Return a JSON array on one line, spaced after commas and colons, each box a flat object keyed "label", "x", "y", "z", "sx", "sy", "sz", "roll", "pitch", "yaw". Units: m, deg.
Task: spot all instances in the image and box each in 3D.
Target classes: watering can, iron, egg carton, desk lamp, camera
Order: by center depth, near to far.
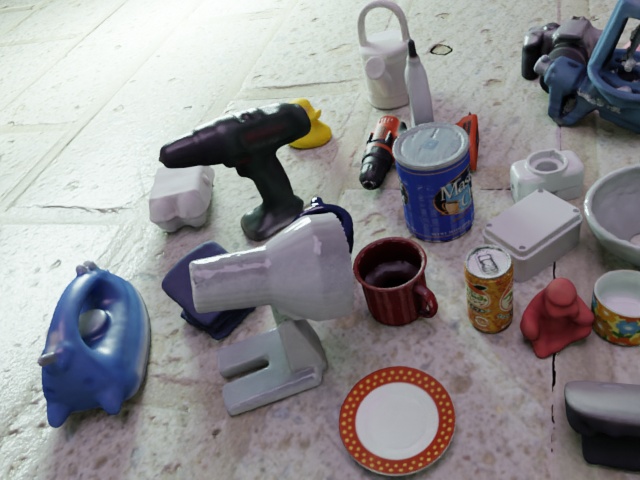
[{"label": "desk lamp", "x": -0.050, "y": 0.083, "z": 0.661, "sx": 0.203, "sy": 0.214, "sz": 0.117, "roll": -21, "pitch": 42, "yaw": -3}, {"label": "iron", "x": -0.310, "y": 0.110, "z": 0.775, "sx": 0.118, "sy": 0.142, "sz": 0.258, "roll": -14, "pitch": 42, "yaw": 5}, {"label": "egg carton", "x": -0.240, "y": -0.082, "z": 1.007, "sx": 0.107, "sy": 0.069, "sz": 0.150, "roll": -12, "pitch": 42, "yaw": 7}, {"label": "camera", "x": 0.422, "y": -0.327, "z": 1.016, "sx": 0.142, "sy": 0.101, "sz": 0.137, "roll": 15, "pitch": 51, "yaw": 31}, {"label": "watering can", "x": 0.125, "y": -0.350, "z": 1.072, "sx": 0.101, "sy": 0.194, "sz": 0.172, "roll": -14, "pitch": 42, "yaw": 5}]

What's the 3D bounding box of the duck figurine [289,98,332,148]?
[{"label": "duck figurine", "x": -0.035, "y": -0.227, "z": 1.077, "sx": 0.104, "sy": 0.086, "sz": 0.078, "roll": 11, "pitch": 50, "yaw": 28}]

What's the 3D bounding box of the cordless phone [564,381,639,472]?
[{"label": "cordless phone", "x": 0.301, "y": 0.130, "z": 0.513, "sx": 0.147, "sy": 0.185, "sz": 0.094, "roll": -1, "pitch": 45, "yaw": 18}]

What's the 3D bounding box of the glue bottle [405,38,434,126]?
[{"label": "glue bottle", "x": 0.166, "y": -0.264, "z": 0.982, "sx": 0.037, "sy": 0.173, "sz": 0.078, "roll": -14, "pitch": 42, "yaw": 5}]

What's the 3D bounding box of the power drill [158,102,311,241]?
[{"label": "power drill", "x": -0.108, "y": -0.105, "z": 0.882, "sx": 0.230, "sy": 0.209, "sz": 0.075, "roll": -32, "pitch": 44, "yaw": -15}]

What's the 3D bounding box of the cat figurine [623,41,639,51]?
[{"label": "cat figurine", "x": 0.543, "y": -0.297, "z": 0.930, "sx": 0.128, "sy": 0.118, "sz": 0.067, "roll": -20, "pitch": 42, "yaw": -2}]

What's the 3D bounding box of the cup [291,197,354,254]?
[{"label": "cup", "x": 0.007, "y": 0.003, "z": 0.814, "sx": 0.091, "sy": 0.095, "sz": 0.117, "roll": -14, "pitch": 42, "yaw": 4}]

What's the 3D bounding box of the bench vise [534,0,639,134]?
[{"label": "bench vise", "x": 0.425, "y": -0.264, "z": 0.860, "sx": 0.206, "sy": 0.220, "sz": 0.121, "roll": 7, "pitch": 48, "yaw": 25}]

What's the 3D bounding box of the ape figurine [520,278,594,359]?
[{"label": "ape figurine", "x": 0.268, "y": 0.080, "z": 0.647, "sx": 0.077, "sy": 0.092, "sz": 0.076, "roll": 5, "pitch": 47, "yaw": 23}]

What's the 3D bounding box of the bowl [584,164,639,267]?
[{"label": "bowl", "x": 0.418, "y": -0.018, "z": 0.712, "sx": 0.167, "sy": 0.075, "sz": 0.167, "roll": -10, "pitch": 43, "yaw": 9}]

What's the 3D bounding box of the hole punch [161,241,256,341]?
[{"label": "hole punch", "x": -0.147, "y": 0.067, "z": 0.802, "sx": 0.100, "sy": 0.091, "sz": 0.109, "roll": 22, "pitch": 56, "yaw": 36}]
